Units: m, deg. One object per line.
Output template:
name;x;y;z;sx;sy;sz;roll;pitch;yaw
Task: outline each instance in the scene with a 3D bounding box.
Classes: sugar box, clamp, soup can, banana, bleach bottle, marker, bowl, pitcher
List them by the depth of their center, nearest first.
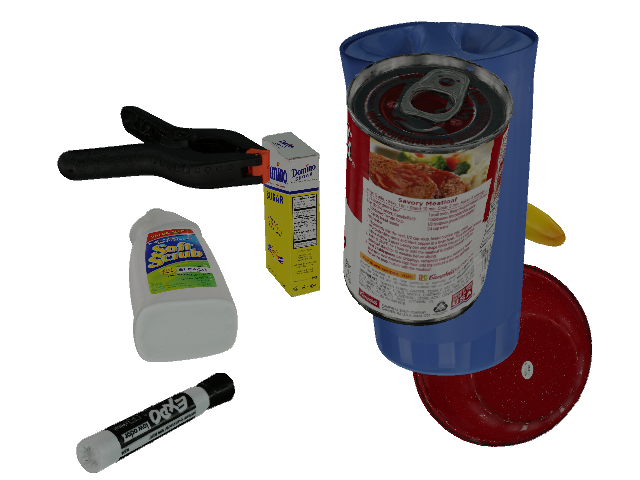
soup can;0.044;-0.021;0.467;0.068;0.102;0.068;0;42;0
marker;-0.089;0.100;0.607;0.020;0.020;0.120;0;12;34
pitcher;0.081;-0.027;0.755;0.149;0.243;0.145;-10;23;-13
clamp;-0.128;-0.069;0.886;0.172;0.039;0.120;13;38;26
bowl;0.161;0.101;0.888;0.162;0.162;0.055;0;6;-10
bleach bottle;-0.159;0.031;1.103;0.102;0.068;0.251;-5;27;-17
banana;0.164;-0.029;1.117;0.198;0.037;0.069;11;39;23
sugar box;-0.035;-0.032;1.273;0.048;0.176;0.093;-13;26;-19
